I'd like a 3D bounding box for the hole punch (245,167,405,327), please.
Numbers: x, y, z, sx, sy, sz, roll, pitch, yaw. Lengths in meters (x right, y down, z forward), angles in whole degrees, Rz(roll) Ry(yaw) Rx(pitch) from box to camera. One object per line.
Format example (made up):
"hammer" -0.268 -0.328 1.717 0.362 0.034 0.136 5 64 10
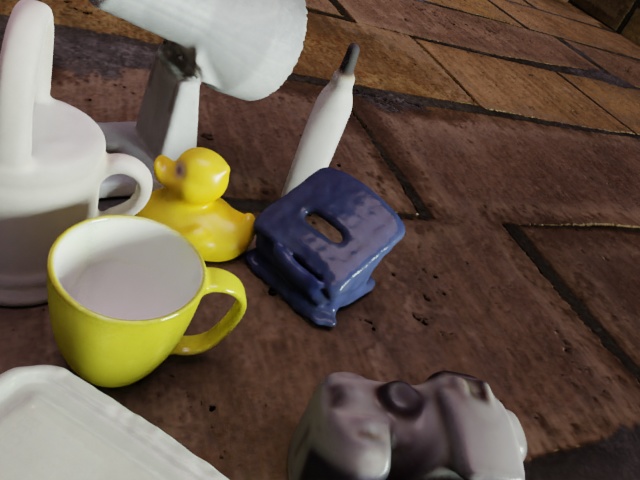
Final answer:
"hole punch" 0.005 0.002 0.496 0.108 0.091 0.101 39 39 22

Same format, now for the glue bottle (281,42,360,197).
"glue bottle" 0.006 -0.116 0.578 0.037 0.173 0.078 21 35 -2

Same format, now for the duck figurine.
"duck figurine" -0.100 -0.036 0.491 0.104 0.086 0.077 21 35 -2

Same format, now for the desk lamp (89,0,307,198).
"desk lamp" -0.132 -0.151 0.512 0.204 0.213 0.117 -12 48 -39

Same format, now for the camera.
"camera" 0.063 0.150 0.329 0.143 0.101 0.136 13 37 -14

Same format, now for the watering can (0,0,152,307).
"watering can" -0.201 -0.057 0.369 0.173 0.194 0.100 -8 45 -36
